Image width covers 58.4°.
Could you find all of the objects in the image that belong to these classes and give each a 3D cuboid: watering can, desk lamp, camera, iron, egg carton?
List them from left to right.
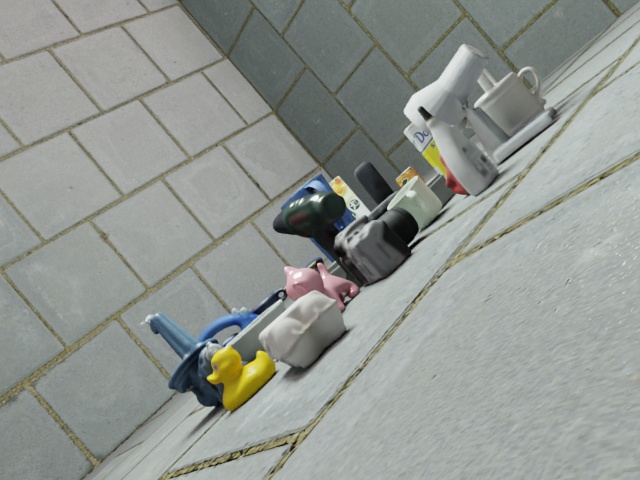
[{"bbox_3d":[-0.212,0.241,1.392,0.258,0.141,0.119,-41,0,16],"label":"iron"},{"bbox_3d":[-0.026,0.126,0.787,0.107,0.069,0.150,-41,0,-19],"label":"egg carton"},{"bbox_3d":[0.101,-0.004,0.970,0.137,0.101,0.143,-41,0,-16],"label":"camera"},{"bbox_3d":[0.294,-0.246,1.083,0.203,0.213,0.118,-41,0,32],"label":"desk lamp"},{"bbox_3d":[0.353,-0.285,1.152,0.173,0.194,0.101,-41,0,8],"label":"watering can"}]

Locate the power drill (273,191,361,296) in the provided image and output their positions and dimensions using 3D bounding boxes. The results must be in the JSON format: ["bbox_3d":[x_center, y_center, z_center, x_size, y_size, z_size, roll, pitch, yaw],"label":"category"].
[{"bbox_3d":[0.010,0.004,1.090,0.076,0.208,0.229,-41,0,-30],"label":"power drill"}]

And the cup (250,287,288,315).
[{"bbox_3d":[-0.109,0.183,1.441,0.117,0.095,0.092,-41,0,8],"label":"cup"}]

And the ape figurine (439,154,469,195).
[{"bbox_3d":[0.250,-0.128,1.019,0.077,0.092,0.076,-41,0,28],"label":"ape figurine"}]

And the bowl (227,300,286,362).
[{"bbox_3d":[-0.123,0.209,1.233,0.167,0.074,0.167,-41,0,0],"label":"bowl"}]

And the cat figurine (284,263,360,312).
[{"bbox_3d":[-0.008,0.079,0.965,0.067,0.117,0.128,-41,0,32],"label":"cat figurine"}]

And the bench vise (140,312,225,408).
[{"bbox_3d":[-0.226,0.201,1.051,0.207,0.219,0.122,-41,0,38],"label":"bench vise"}]

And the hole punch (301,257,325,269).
[{"bbox_3d":[-0.022,0.110,1.498,0.109,0.091,0.101,-41,0,-20],"label":"hole punch"}]

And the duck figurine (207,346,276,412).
[{"bbox_3d":[-0.129,0.205,0.904,0.104,0.086,0.077,-41,0,-1],"label":"duck figurine"}]

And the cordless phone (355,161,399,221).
[{"bbox_3d":[0.124,-0.079,1.340,0.148,0.185,0.094,-41,0,-17],"label":"cordless phone"}]

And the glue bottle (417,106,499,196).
[{"bbox_3d":[0.220,-0.156,0.945,0.037,0.173,0.078,-41,0,44],"label":"glue bottle"}]
